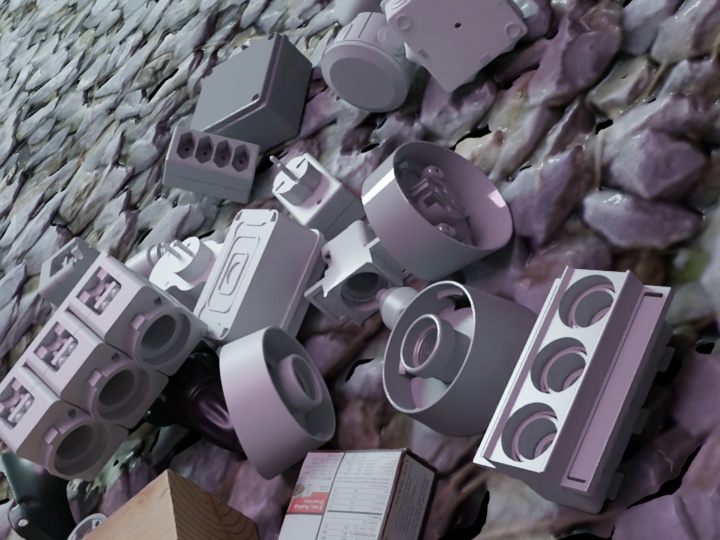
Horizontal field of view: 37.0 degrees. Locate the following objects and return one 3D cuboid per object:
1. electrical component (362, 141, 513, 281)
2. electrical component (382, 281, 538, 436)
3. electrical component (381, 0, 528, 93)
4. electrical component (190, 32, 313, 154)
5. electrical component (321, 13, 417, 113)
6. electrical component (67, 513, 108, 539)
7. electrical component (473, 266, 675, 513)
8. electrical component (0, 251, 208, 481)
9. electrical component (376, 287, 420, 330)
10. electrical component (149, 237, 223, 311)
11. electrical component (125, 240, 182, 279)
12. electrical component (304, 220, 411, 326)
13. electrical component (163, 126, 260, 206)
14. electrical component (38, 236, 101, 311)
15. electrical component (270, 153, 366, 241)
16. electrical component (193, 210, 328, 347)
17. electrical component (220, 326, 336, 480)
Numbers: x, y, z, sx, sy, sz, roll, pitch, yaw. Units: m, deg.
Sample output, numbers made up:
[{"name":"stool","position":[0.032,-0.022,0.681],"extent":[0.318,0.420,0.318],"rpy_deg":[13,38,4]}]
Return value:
[{"name":"electrical component","position":[0.052,-0.043,0.757],"extent":[0.064,0.099,0.099],"rpy_deg":[-36,36,29]},{"name":"electrical component","position":[0.063,0.057,0.696],"extent":[0.099,0.064,0.099],"rpy_deg":[-37,39,39]},{"name":"electrical component","position":[0.078,-0.206,0.879],"extent":[0.100,0.099,0.048],"rpy_deg":[-37,24,17]},{"name":"electrical component","position":[-0.110,-0.169,1.085],"extent":[0.109,0.056,0.108],"rpy_deg":[-22,43,34]},{"name":"electrical component","position":[0.011,-0.182,0.946],"extent":[0.080,0.080,0.051],"rpy_deg":[-8,46,43]},{"name":"electrical component","position":[-0.191,0.219,0.814],"extent":[0.055,0.047,0.055],"rpy_deg":[-28,40,27]},{"name":"electrical component","position":[0.125,0.067,0.599],"extent":[0.079,0.063,0.121],"rpy_deg":[5,61,50]},{"name":"electrical component","position":[-0.193,0.076,0.801],"extent":[0.062,0.089,0.150],"rpy_deg":[34,85,34]},{"name":"electrical component","position":[0.030,0.028,0.765],"extent":[0.035,0.035,0.061],"rpy_deg":[-52,32,-3]},{"name":"electrical component","position":[-0.143,-0.004,0.949],"extent":[0.138,0.074,0.052],"rpy_deg":[-7,53,44]},{"name":"electrical component","position":[-0.191,-0.007,1.034],"extent":[0.078,0.040,0.040],"rpy_deg":[-30,39,25]},{"name":"electrical component","position":[0.000,0.000,0.819],"extent":[0.081,0.042,0.063],"rpy_deg":[-37,33,16]},{"name":"electrical component","position":[-0.146,-0.089,1.042],"extent":[0.075,0.083,0.047],"rpy_deg":[111,169,-50]},{"name":"electrical component","position":[-0.262,0.021,1.042],"extent":[0.056,0.089,0.050],"rpy_deg":[-35,37,19]},{"name":"electrical component","position":[-0.046,-0.069,0.904],"extent":[0.047,0.076,0.083],"rpy_deg":[-47,35,3]},{"name":"electrical component","position":[-0.079,0.013,0.859],"extent":[0.078,0.057,0.113],"rpy_deg":[6,70,57]},{"name":"electrical component","position":[-0.063,0.091,0.755],"extent":[0.064,0.099,0.099],"rpy_deg":[-30,39,16]}]
